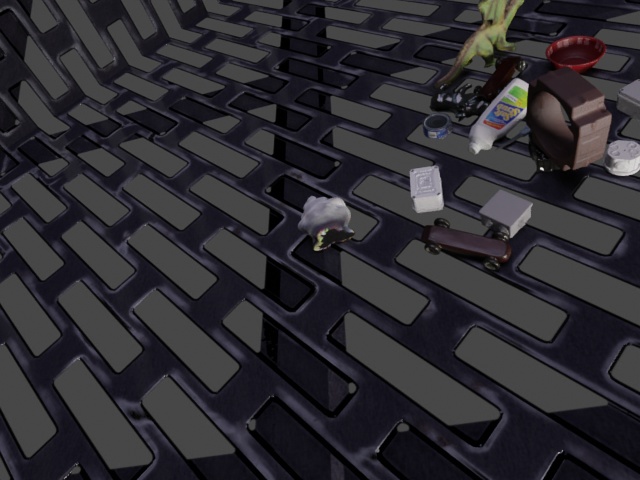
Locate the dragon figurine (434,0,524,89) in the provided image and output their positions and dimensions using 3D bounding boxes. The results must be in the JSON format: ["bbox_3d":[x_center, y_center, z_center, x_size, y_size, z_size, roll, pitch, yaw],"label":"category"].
[{"bbox_3d":[0.507,-0.657,1.612,0.414,0.237,0.124,-38,52,-17],"label":"dragon figurine"}]

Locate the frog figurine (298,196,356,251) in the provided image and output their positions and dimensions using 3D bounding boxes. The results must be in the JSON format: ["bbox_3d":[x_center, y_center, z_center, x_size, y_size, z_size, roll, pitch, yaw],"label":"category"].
[{"bbox_3d":[0.004,-0.068,1.341,0.136,0.121,0.163,-34,55,15],"label":"frog figurine"}]
